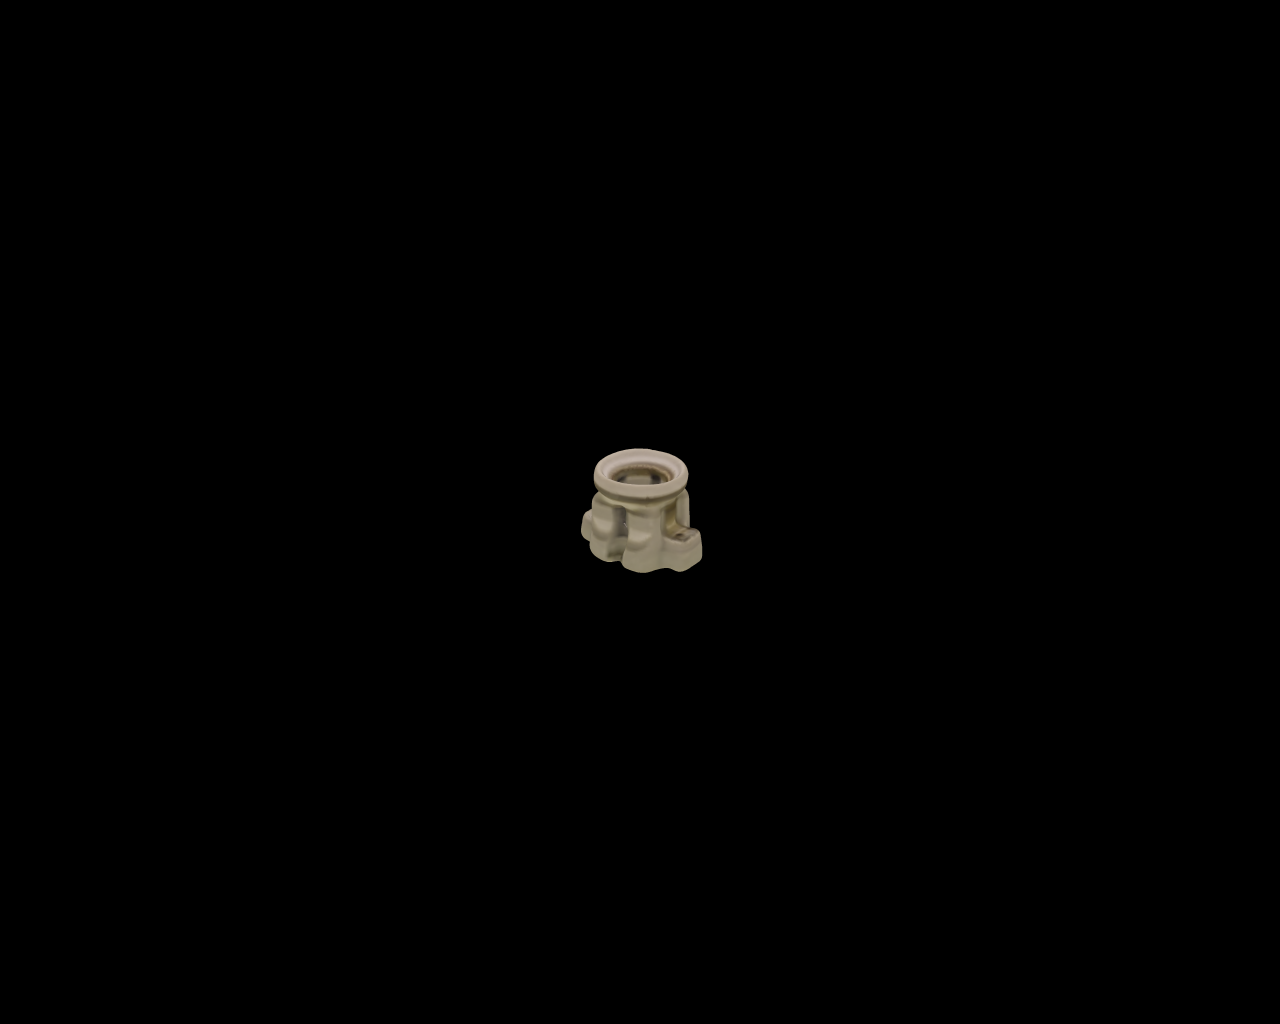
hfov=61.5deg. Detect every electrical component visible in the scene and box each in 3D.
[{"bbox_3d":[0.001,-0.003,0.650,0.078,0.056,0.058,18,32,31],"label":"electrical component"}]
